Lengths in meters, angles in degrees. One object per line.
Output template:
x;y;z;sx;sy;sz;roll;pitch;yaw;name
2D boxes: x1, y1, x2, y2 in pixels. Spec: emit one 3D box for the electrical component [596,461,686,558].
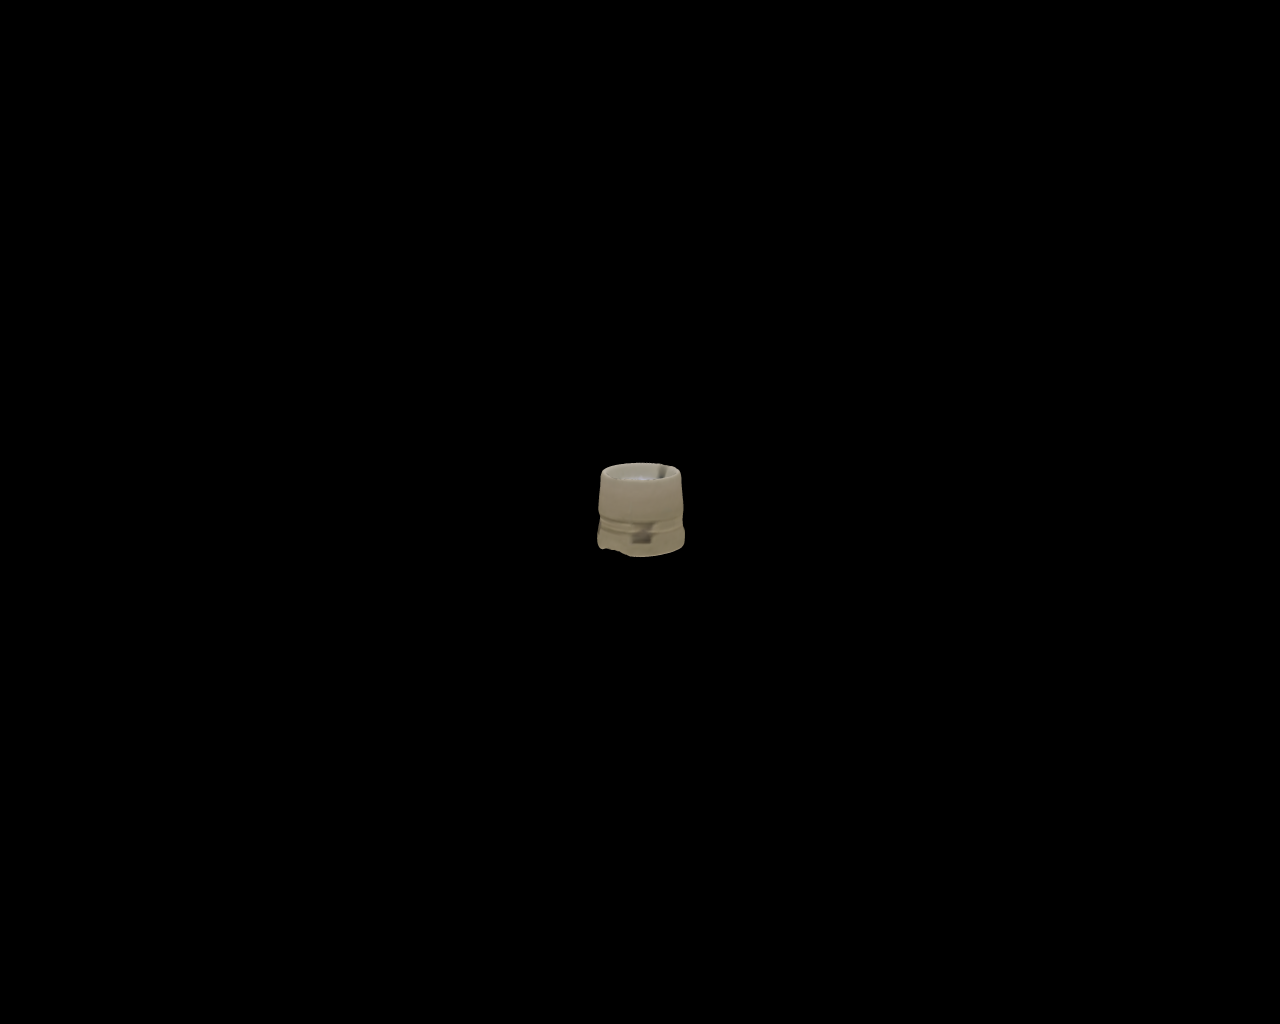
0.001;-0.003;0.650;0.055;0.047;0.055;0;15;0;electrical component
